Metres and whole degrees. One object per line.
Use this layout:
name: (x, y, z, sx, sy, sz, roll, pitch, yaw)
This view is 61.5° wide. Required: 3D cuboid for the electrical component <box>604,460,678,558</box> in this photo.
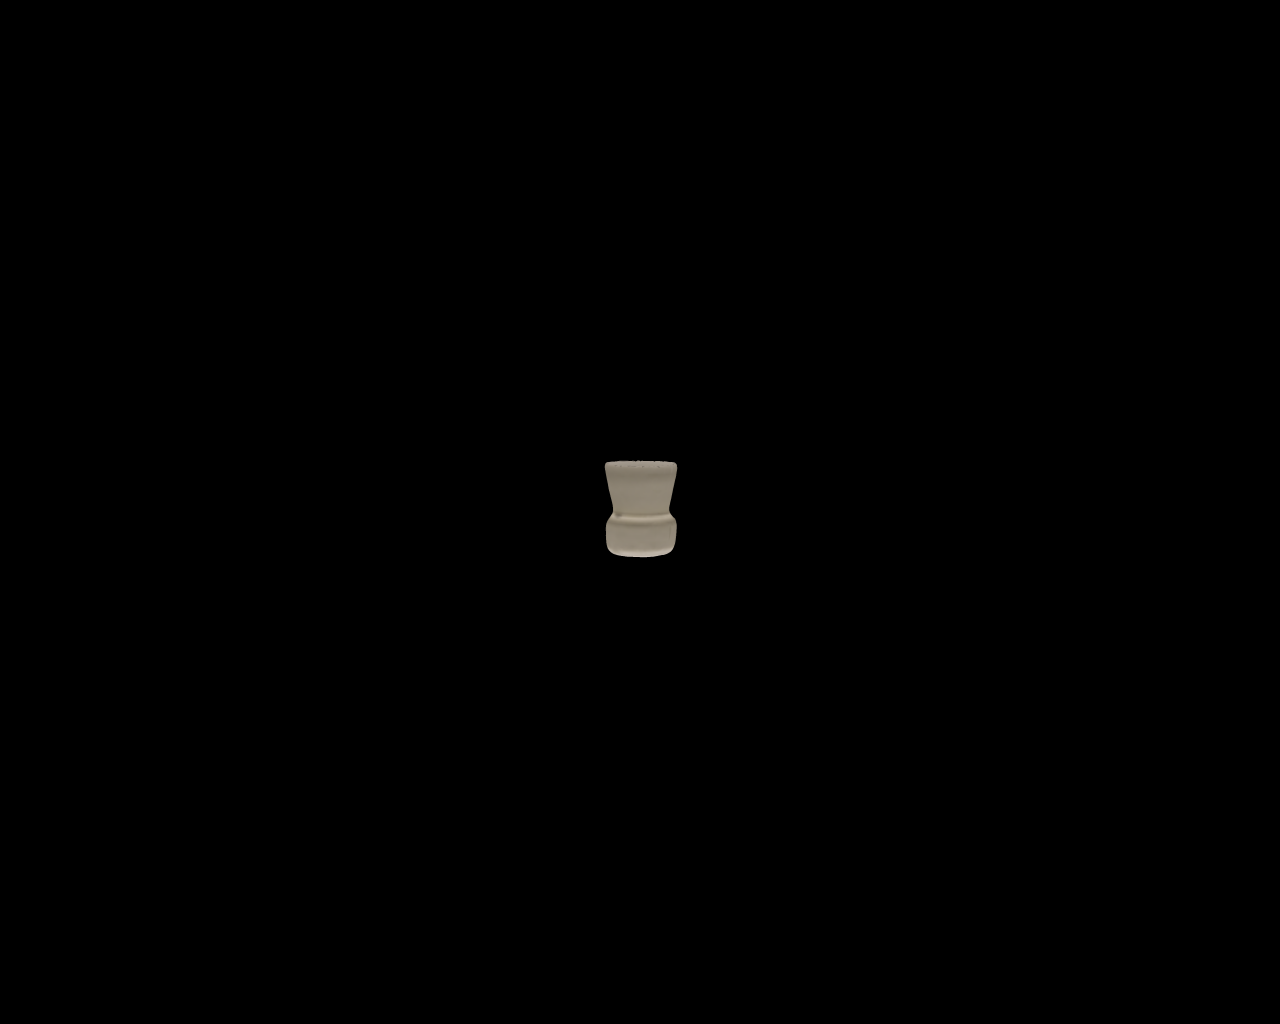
electrical component: (0.001, -0.003, 0.650, 0.045, 0.055, 0.045, 0, 7, 0)
